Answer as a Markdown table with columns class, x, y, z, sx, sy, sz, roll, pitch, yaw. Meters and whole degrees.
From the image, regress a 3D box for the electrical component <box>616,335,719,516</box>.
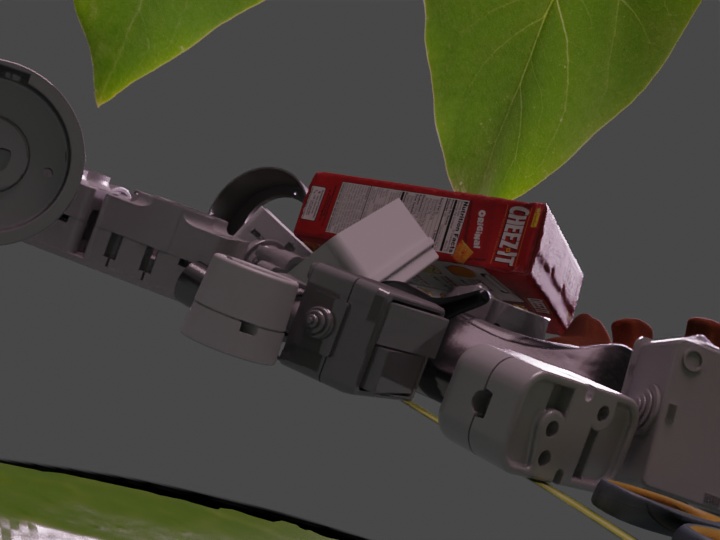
| class | x | y | z | sx | sy | sz | roll | pitch | yaw |
| --- | --- | --- | --- | --- | --- | --- | --- | --- | --- |
| electrical component | 0.191 | 0.090 | 0.595 | 0.100 | 0.099 | 0.048 | 20 | -12 | -11 |

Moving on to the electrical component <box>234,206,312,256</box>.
| class | x | y | z | sx | sy | sz | roll | pitch | yaw |
| --- | --- | --- | --- | --- | --- | --- | --- | --- | --- |
| electrical component | -0.074 | -0.006 | 0.979 | 0.089 | 0.055 | 0.050 | 43 | 1 | 1 |

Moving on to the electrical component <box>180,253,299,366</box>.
| class | x | y | z | sx | sy | sz | roll | pitch | yaw |
| --- | --- | --- | --- | --- | --- | --- | --- | --- | --- |
| electrical component | -0.065 | 0.021 | 0.591 | 0.055 | 0.047 | 0.055 | 21 | 1 | 0 |

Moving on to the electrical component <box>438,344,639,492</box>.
| class | x | y | z | sx | sy | sz | roll | pitch | yaw |
| --- | --- | --- | --- | --- | --- | --- | --- | --- | --- |
| electrical component | 0.091 | 0.076 | 0.563 | 0.095 | 0.053 | 0.059 | 20 | 2 | -38 |

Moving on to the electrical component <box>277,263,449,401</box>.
| class | x | y | z | sx | sy | sz | roll | pitch | yaw |
| --- | --- | --- | --- | --- | --- | --- | --- | --- | --- |
| electrical component | 0.002 | 0.038 | 0.618 | 0.061 | 0.061 | 0.096 | 21 | 1 | 29 |

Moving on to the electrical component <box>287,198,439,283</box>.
| class | x | y | z | sx | sy | sz | roll | pitch | yaw |
| --- | --- | --- | --- | --- | --- | --- | --- | --- | --- |
| electrical component | 0.000 | 0.000 | 0.822 | 0.057 | 0.078 | 0.113 | 54 | 36 | 2 |

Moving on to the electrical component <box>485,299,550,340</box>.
| class | x | y | z | sx | sy | sz | roll | pitch | yaw |
| --- | --- | --- | --- | --- | --- | --- | --- | --- | --- |
| electrical component | 0.087 | 0.058 | 0.776 | 0.079 | 0.077 | 0.044 | 20 | 1 | -1 |

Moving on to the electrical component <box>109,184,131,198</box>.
| class | x | y | z | sx | sy | sz | roll | pitch | yaw |
| --- | --- | --- | --- | --- | --- | --- | --- | --- | --- |
| electrical component | -0.223 | -0.048 | 0.887 | 0.047 | 0.055 | 0.055 | 17 | 0 | 19 |

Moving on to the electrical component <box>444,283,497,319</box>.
| class | x | y | z | sx | sy | sz | roll | pitch | yaw |
| --- | --- | --- | --- | --- | --- | --- | --- | --- | --- |
| electrical component | 0.099 | 0.063 | 0.836 | 0.096 | 0.061 | 0.062 | 41 | -12 | -10 |

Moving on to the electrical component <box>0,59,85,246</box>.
| class | x | y | z | sx | sy | sz | roll | pitch | yaw |
| --- | --- | --- | --- | --- | --- | --- | --- | --- | --- |
| electrical component | -0.222 | -0.068 | 0.643 | 0.108 | 0.108 | 0.060 | 20 | -5 | -18 |

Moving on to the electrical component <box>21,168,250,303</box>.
| class | x | y | z | sx | sy | sz | roll | pitch | yaw |
| --- | --- | --- | --- | --- | --- | --- | --- | --- | --- |
| electrical component | -0.181 | -0.034 | 0.782 | 0.186 | 0.060 | 0.105 | 21 | 1 | 3 |

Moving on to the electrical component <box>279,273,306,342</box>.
| class | x | y | z | sx | sy | sz | roll | pitch | yaw |
| --- | --- | --- | --- | --- | --- | --- | --- | --- | --- |
| electrical component | -0.046 | 0.028 | 0.711 | 0.043 | 0.043 | 0.062 | 20 | 3 | -33 |

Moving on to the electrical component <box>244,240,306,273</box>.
| class | x | y | z | sx | sy | sz | roll | pitch | yaw |
| --- | --- | --- | --- | --- | --- | --- | --- | --- | --- |
| electrical component | -0.070 | 0.008 | 0.897 | 0.057 | 0.058 | 0.078 | 25 | 4 | 40 |
